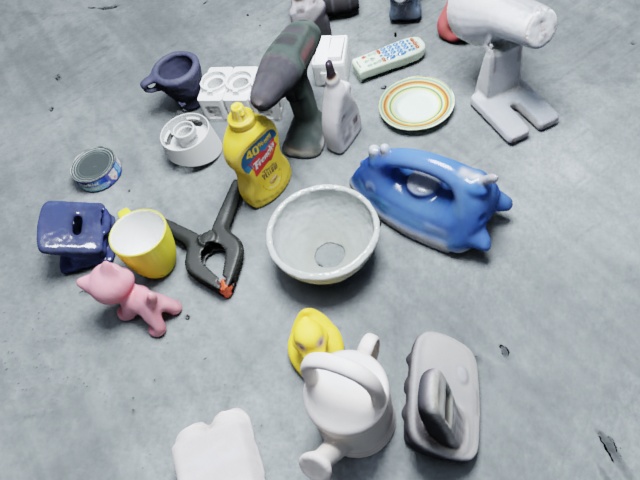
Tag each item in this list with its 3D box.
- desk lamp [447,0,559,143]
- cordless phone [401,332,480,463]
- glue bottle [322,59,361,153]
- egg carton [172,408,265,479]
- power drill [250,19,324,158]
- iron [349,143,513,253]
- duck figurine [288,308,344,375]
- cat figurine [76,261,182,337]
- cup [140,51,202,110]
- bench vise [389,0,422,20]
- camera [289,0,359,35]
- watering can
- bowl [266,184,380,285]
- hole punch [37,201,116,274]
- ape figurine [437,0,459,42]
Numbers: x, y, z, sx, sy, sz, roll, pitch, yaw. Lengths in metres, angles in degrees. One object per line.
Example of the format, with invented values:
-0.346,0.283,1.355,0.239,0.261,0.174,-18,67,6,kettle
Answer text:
0.297,-0.304,0.909,0.118,0.214,0.202,-26,56,-6,desk lamp
0.139,0.163,0.654,0.094,0.185,0.147,-1,57,11,cordless phone
0.029,-0.224,0.936,0.037,0.173,0.078,25,65,25,glue bottle
-0.119,0.287,0.695,0.107,0.069,0.150,-22,56,-3,egg carton
-0.042,-0.236,0.936,0.075,0.209,0.230,6,59,15,power drill
0.146,-0.085,0.841,0.257,0.142,0.119,23,64,24,iron
-0.011,0.132,0.765,0.077,0.086,0.104,-15,56,2,duck figurine
-0.282,0.075,0.836,0.127,0.118,0.067,17,62,21,cat figurine
-0.270,-0.288,1.085,0.118,0.095,0.091,-26,56,-6,cup
0.172,-0.550,1.091,0.121,0.220,0.207,-13,56,3,bench vise
0.009,-0.485,1.154,0.136,0.101,0.143,-6,56,7,camera
0.031,0.186,0.655,0.100,0.194,0.173,-4,57,9,watering can
0.008,0.003,0.851,0.167,0.075,0.167,-5,57,8,bowl
-0.394,-0.015,0.934,0.101,0.091,0.108,-14,56,2,hole punch
0.257,-0.422,1.068,0.076,0.092,0.078,9,60,17,ape figurine
